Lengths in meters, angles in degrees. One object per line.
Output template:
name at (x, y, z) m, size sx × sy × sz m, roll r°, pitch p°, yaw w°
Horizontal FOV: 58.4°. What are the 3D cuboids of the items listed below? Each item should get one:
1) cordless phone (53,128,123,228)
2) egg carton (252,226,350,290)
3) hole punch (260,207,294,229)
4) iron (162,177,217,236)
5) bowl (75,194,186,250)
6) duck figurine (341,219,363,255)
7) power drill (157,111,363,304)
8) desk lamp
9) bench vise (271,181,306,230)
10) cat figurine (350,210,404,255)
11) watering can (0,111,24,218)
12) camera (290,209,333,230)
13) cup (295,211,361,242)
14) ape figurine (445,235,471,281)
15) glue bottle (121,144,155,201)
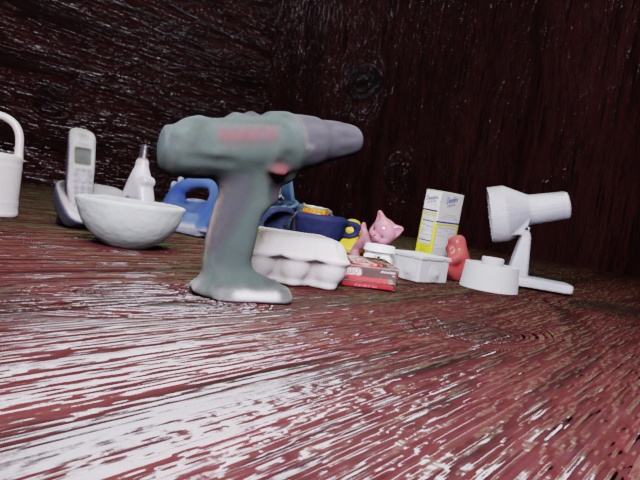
cordless phone at (-0.426, -0.113, 1.097) m, size 0.093 × 0.185 × 0.148 m, roll 11°, pitch 5°, yaw 36°
egg carton at (-0.039, 0.024, 0.783) m, size 0.150 × 0.069 × 0.107 m, roll 8°, pitch 4°, yaw -16°
hole punch at (-0.130, -0.045, 1.456) m, size 0.100 × 0.091 × 0.109 m, roll 10°, pitch 4°, yaw 28°
iron at (-0.291, -0.086, 1.326) m, size 0.257 × 0.141 × 0.119 m, roll 11°, pitch 4°, yaw 31°
bowl at (-0.300, -0.026, 0.902) m, size 0.167 × 0.075 × 0.167 m, roll 9°, pitch 4°, yaw 0°
duck figurine at (0.074, -0.011, 1.451) m, size 0.104 × 0.086 × 0.078 m, roll 12°, pitch 5°, yaw 41°
power drill at (-0.064, -0.040, 0.621) m, size 0.230 × 0.208 × 0.075 m, roll 6°, pitch 4°, yaw -30°
desk lamp at (0.444, -0.006, 1.226) m, size 0.203 × 0.213 × 0.118 m, roll 9°, pitch 4°, yaw 13°
bench vise at (-0.107, -0.118, 1.633) m, size 0.121 × 0.220 × 0.208 m, roll 10°, pitch 4°, yaw 16°
cat figurine at (0.129, -0.010, 1.307) m, size 0.067 × 0.118 × 0.127 m, roll 6°, pitch 4°, yaw -32°
watering can at (-0.607, -0.143, 1.067) m, size 0.101 × 0.194 × 0.172 m, roll 5°, pitch 5°, yaw -42°
camera at (-0.012, -0.038, 1.557) m, size 0.143 × 0.101 × 0.137 m, roll 9°, pitch 4°, yaw 3°
cup at (0.009, 0.004, 1.004) m, size 0.118 × 0.095 × 0.091 m, roll 8°, pitch 4°, yaw -8°
ape figurine at (0.272, 0.035, 1.156) m, size 0.076 × 0.092 × 0.078 m, roll 10°, pitch 4°, yaw 28°
glue bottle at (-0.334, -0.091, 1.059) m, size 0.077 × 0.173 × 0.037 m, roll 11°, pitch 4°, yaw 32°
